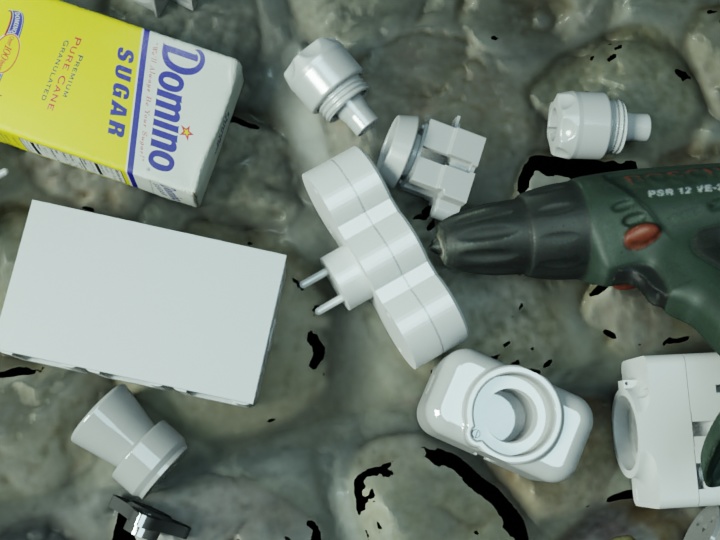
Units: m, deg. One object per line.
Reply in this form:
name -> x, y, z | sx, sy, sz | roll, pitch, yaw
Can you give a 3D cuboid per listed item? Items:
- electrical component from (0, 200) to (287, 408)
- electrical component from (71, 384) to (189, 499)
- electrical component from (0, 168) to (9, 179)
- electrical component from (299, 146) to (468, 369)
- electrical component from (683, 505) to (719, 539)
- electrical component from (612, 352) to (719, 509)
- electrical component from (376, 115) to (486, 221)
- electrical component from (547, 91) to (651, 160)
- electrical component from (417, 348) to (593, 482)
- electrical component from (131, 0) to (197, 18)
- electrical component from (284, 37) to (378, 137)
electrical component -> -0.126, 0.023, 0.640 | 0.150, 0.061, 0.089 | 12, 80, -2
electrical component -> -0.135, 0.101, 0.634 | 0.055, 0.045, 0.045 | 41, 80, 3
electrical component -> -0.254, -0.049, 0.653 | 0.079, 0.043, 0.077 | -30, 83, -8
electrical component -> 0.000, 0.000, 0.657 | 0.074, 0.052, 0.138 | -30, 83, -8
electrical component -> 0.228, 0.172, 0.647 | 0.055, 0.045, 0.045 | 31, 80, 2
electrical component -> 0.189, 0.097, 0.654 | 0.056, 0.050, 0.089 | -2, 81, -4
electrical component -> 0.042, -0.068, 0.676 | 0.055, 0.048, 0.066 | 20, 79, -8
electrical component -> 0.154, -0.092, 0.688 | 0.062, 0.043, 0.043 | 1, 80, -5
electrical component -> 0.087, 0.087, 0.644 | 0.095, 0.059, 0.053 | 24, 80, 0
electrical component -> -0.132, -0.214, 0.650 | 0.079, 0.121, 0.063 | 27, 77, 1
electrical component -> -0.014, -0.113, 0.680 | 0.043, 0.043, 0.062 | -39, 86, -9
